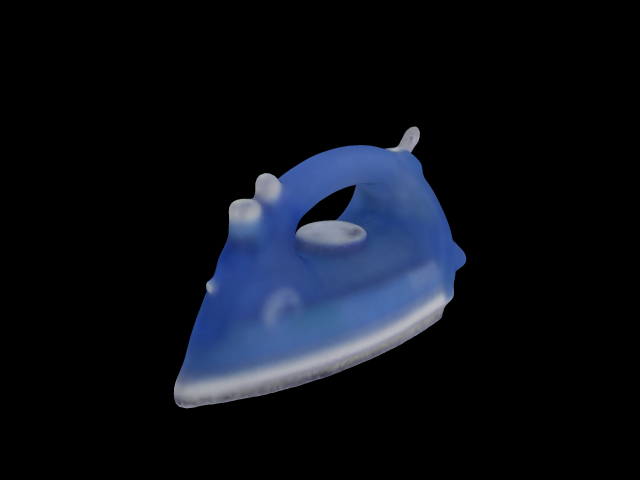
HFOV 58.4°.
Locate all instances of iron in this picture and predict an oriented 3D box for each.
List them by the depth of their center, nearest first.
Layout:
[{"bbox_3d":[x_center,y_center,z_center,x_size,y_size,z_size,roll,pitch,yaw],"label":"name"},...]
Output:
[{"bbox_3d":[0.004,0.001,0.400,0.118,0.141,0.259,14,22,38],"label":"iron"}]
